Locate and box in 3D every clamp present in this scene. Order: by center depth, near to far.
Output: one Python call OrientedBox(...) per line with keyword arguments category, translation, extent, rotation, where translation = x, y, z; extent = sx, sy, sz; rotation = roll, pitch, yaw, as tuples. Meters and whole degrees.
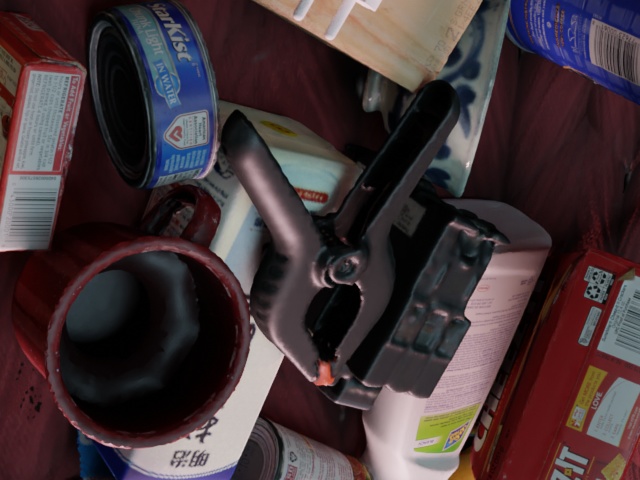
OrientedBox(category="clamp", translation=(-0.003, 0.001, 0.519), extent=(0.120, 0.039, 0.172), rotation=(0, 121, -26))

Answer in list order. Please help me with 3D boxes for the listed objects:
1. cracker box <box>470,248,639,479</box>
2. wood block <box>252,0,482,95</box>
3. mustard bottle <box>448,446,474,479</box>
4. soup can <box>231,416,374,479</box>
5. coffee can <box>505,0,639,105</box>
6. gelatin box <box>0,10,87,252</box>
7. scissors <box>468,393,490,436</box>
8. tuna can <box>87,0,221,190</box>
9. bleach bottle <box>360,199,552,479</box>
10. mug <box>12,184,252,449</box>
OrientedBox(category="cracker box", translation=(0.153, 0.092, 0.672), extent=(0.213, 0.072, 0.164), rotation=(20, 91, -84))
OrientedBox(category="wood block", translation=(-0.021, -0.154, 0.478), extent=(0.205, 0.091, 0.090), rotation=(22, 102, -42))
OrientedBox(category="mustard bottle", translation=(0.110, 0.212, 0.825), extent=(0.191, 0.058, 0.096), rotation=(-39, 132, -9))
OrientedBox(category="soup can", translation=(-0.019, 0.160, 0.694), extent=(0.102, 0.069, 0.068), rotation=(33, 96, -43))
OrientedBox(category="coffee can", translation=(0.182, -0.132, 0.601), extent=(0.102, 0.140, 0.103), rotation=(-18, 126, -26))
OrientedBox(category="gelatin box", translation=(-0.136, -0.050, 0.474), extent=(0.030, 0.073, 0.089), rotation=(0, 116, -36))
OrientedBox(category="scissors", translation=(0.179, 0.109, 0.838), extent=(0.201, 0.016, 0.096), rotation=(-5, 120, -33))
OrientedBox(category="tuna can", translation=(-0.079, -0.067, 0.496), extent=(0.033, 0.086, 0.086), rotation=(-15, 125, -26))
OrientedBox(category="bleach bottle", translation=(0.070, 0.096, 0.722), extent=(0.102, 0.068, 0.251), rotation=(-3, 121, -35))
OrientedBox(category="mug", translation=(-0.084, 0.026, 0.484), extent=(0.093, 0.082, 0.117), rotation=(30, 84, -32))
